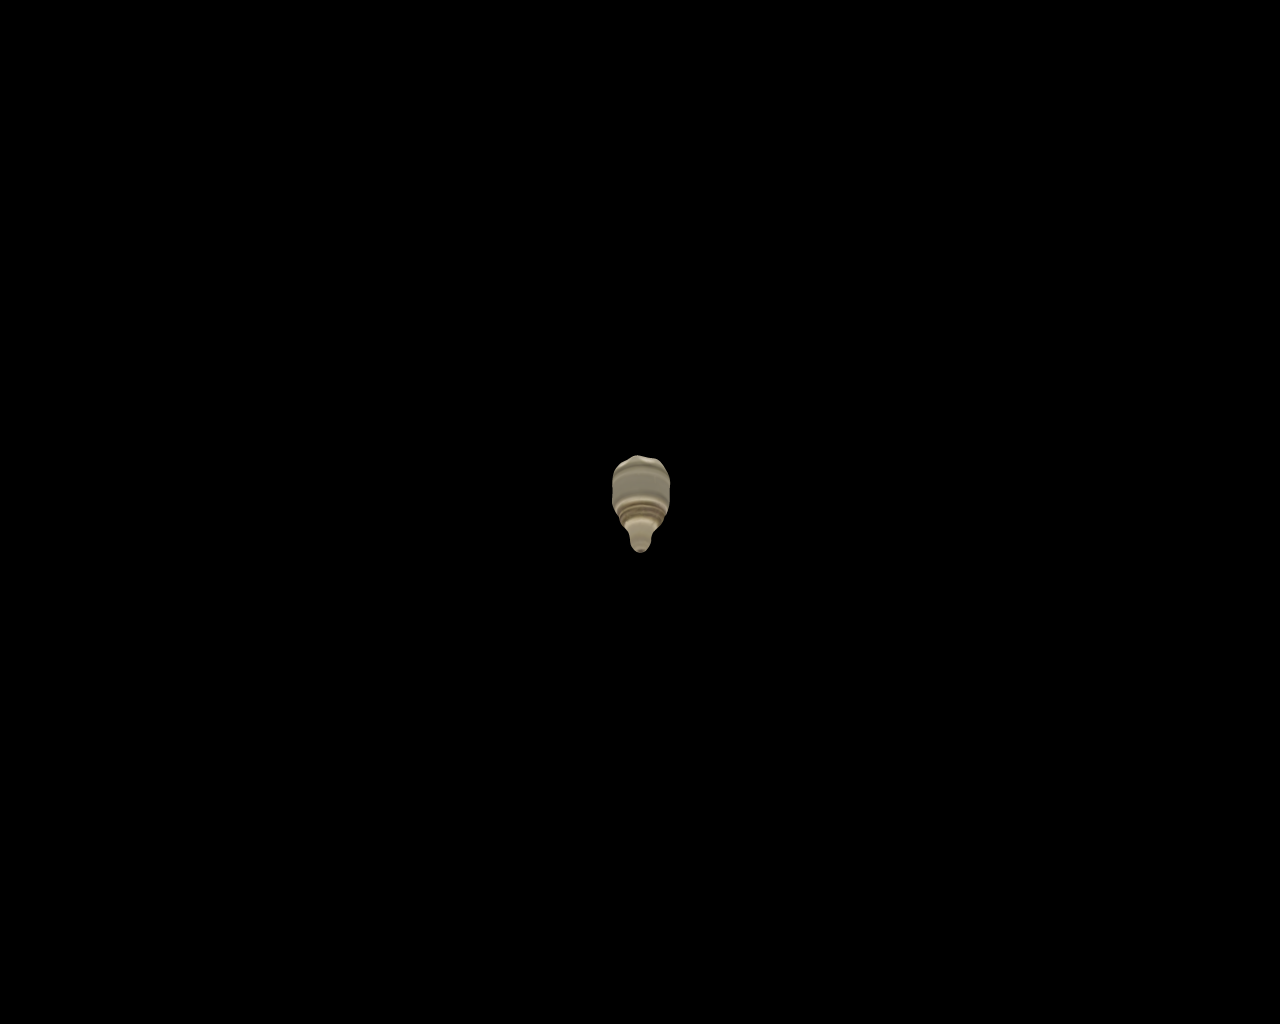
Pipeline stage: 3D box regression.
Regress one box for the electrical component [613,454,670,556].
[{"bbox_3d":[0.001,-0.003,0.650,0.035,0.061,0.035,0,-31,0],"label":"electrical component"}]
